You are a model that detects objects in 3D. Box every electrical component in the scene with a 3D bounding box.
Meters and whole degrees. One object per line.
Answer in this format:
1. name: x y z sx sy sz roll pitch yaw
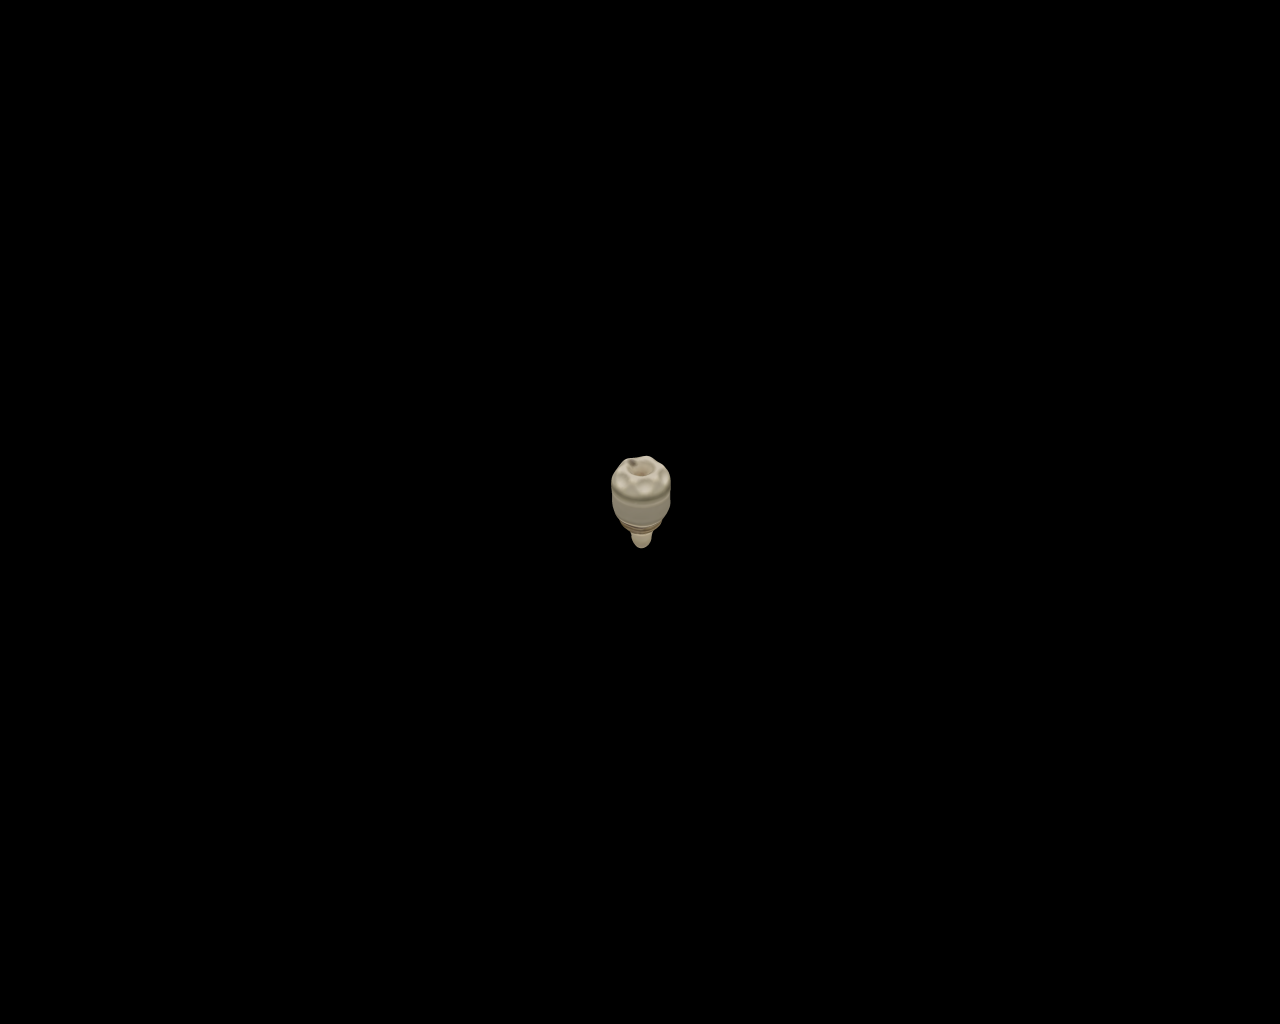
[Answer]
1. electrical component: 0.001 -0.003 0.650 0.035 0.061 0.035 0 38 0
